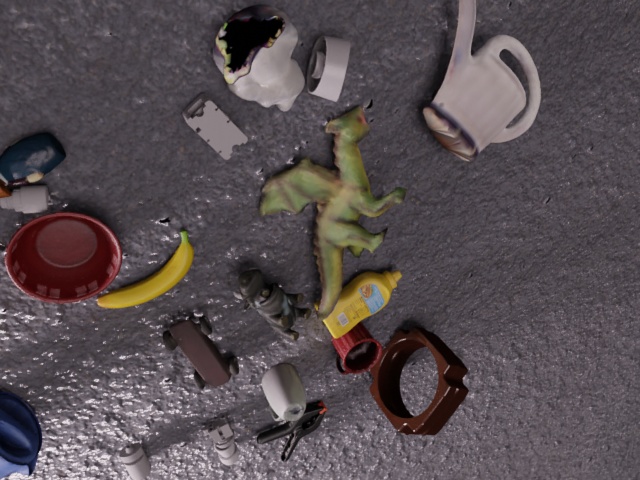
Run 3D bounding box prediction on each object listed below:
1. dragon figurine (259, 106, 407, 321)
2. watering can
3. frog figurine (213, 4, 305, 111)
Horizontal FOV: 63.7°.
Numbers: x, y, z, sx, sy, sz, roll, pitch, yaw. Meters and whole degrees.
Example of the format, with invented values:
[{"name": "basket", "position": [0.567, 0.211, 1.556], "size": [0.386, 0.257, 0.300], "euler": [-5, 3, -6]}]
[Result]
[{"name": "dragon figurine", "position": [0.003, -0.048, 0.952], "size": [0.242, 0.124, 0.406], "euler": [24, 103, -15]}, {"name": "watering can", "position": [0.273, -0.282, 0.927], "size": [0.223, 0.106, 0.343], "euler": [-48, 126, 6]}, {"name": "frog figurine", "position": [-0.082, -0.273, 0.787], "size": [0.137, 0.123, 0.159], "euler": [-61, 160, 5]}]
